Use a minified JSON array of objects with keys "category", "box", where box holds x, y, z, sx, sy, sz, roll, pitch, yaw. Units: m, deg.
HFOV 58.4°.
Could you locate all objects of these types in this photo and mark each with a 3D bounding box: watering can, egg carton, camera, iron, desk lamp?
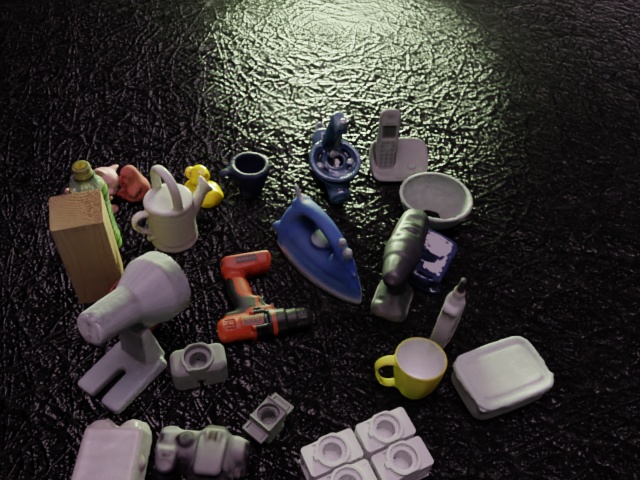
[{"category":"watering can","box":[-0.305,-0.077,1.181,0.100,0.194,0.173,24,50,17]},{"category":"egg carton","box":[-0.317,0.347,0.872,0.107,0.069,0.150,1,47,-4]},{"category":"camera","box":[-0.183,0.356,0.856,0.143,0.101,0.137,6,47,0]},{"category":"iron","box":[0.011,0.004,1.173,0.119,0.141,0.257,-27,55,-27]},{"category":"desk lamp","box":[-0.314,0.148,0.958,0.117,0.213,0.203,26,50,18]}]

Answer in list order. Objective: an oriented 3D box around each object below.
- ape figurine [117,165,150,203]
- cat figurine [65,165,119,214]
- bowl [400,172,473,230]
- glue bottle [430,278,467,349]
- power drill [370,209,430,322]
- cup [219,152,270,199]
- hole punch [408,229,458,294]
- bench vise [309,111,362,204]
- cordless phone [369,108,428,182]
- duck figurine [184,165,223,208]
[{"category":"ape figurine","box":[-0.424,-0.131,1.289,0.076,0.092,0.077,-8,48,-12]},{"category":"cat figurine","box":[-0.490,-0.111,1.247,0.128,0.118,0.067,-23,53,-24]},{"category":"bowl","box":[0.261,-0.077,1.318,0.167,0.075,0.167,3,47,-3]},{"category":"glue bottle","box":[0.244,0.129,1.058,0.037,0.173,0.078,25,50,17]},{"category":"power drill","box":[0.152,0.058,1.090,0.075,0.208,0.230,16,48,10]},{"category":"cup","box":[-0.173,-0.137,1.318,0.118,0.095,0.091,-18,51,-21]},{"category":"hole punch","box":[0.221,0.041,1.193,0.108,0.091,0.101,26,50,18]},{"category":"bench vise","box":[0.016,-0.220,1.327,0.122,0.220,0.207,-24,54,-25]},{"category":"cordless phone","box":[0.195,-0.232,1.379,0.148,0.185,0.094,-6,48,-10]},{"category":"duck figurine","box":[-0.268,-0.129,1.307,0.104,0.086,0.078,31,52,22]}]
